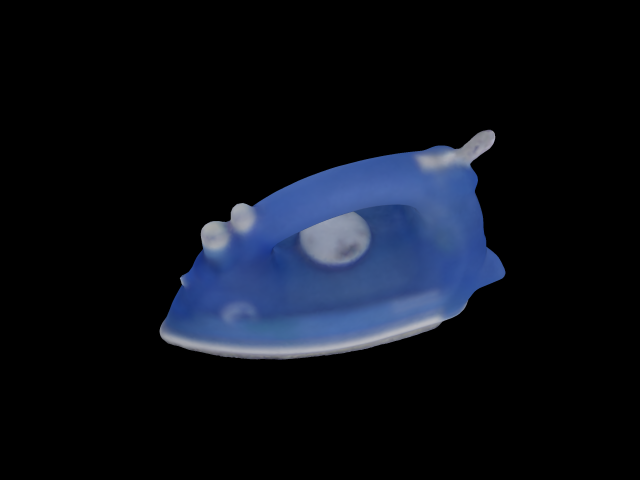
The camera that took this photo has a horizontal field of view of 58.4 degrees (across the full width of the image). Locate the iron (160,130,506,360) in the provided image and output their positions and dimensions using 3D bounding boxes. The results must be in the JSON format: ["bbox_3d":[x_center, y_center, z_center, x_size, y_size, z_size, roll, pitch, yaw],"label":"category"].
[{"bbox_3d":[0.004,0.001,0.400,0.258,0.141,0.118,-15,54,-11],"label":"iron"}]
